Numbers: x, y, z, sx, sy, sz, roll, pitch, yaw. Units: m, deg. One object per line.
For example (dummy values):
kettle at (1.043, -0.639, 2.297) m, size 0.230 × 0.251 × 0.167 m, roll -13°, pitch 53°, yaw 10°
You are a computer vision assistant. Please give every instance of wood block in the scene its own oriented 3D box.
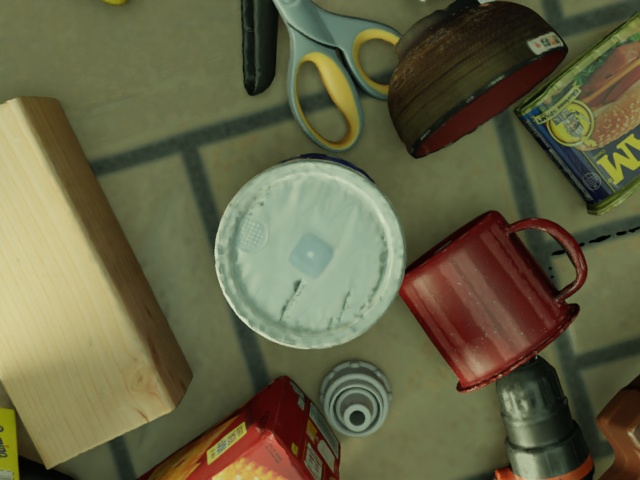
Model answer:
wood block at (-0.168, 0.022, 0.669) m, size 0.091 × 0.090 × 0.206 m, roll -26°, pitch 96°, yaw 4°

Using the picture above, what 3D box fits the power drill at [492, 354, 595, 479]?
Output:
power drill at (0.089, 0.179, 0.691) m, size 0.187 × 0.057 × 0.184 m, roll -18°, pitch 100°, yaw 4°

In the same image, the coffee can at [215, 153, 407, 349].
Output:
coffee can at (-0.004, 0.001, 0.637) m, size 0.103 × 0.140 × 0.103 m, roll 0°, pitch 96°, yaw 1°

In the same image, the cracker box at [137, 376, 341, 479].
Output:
cracker box at (-0.091, 0.178, 0.646) m, size 0.214 × 0.164 × 0.072 m, roll -35°, pitch 93°, yaw 4°

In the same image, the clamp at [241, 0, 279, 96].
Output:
clamp at (-0.041, -0.205, 0.656) m, size 0.164 × 0.036 × 0.210 m, roll 42°, pitch 83°, yaw -30°

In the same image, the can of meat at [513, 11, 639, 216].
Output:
can of meat at (0.185, -0.079, 0.668) m, size 0.102 × 0.057 × 0.084 m, roll -39°, pitch 92°, yaw 4°

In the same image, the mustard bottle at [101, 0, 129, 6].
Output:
mustard bottle at (-0.122, -0.249, 0.654) m, size 0.096 × 0.058 × 0.192 m, roll 26°, pitch 95°, yaw -11°

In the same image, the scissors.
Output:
scissors at (0.000, -0.151, 0.656) m, size 0.096 × 0.016 × 0.202 m, roll -21°, pitch 114°, yaw -7°

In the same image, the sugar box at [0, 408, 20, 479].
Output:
sugar box at (-0.226, 0.193, 0.642) m, size 0.048 × 0.093 × 0.176 m, roll 12°, pitch 121°, yaw -25°

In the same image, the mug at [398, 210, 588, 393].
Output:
mug at (0.109, 0.030, 0.660) m, size 0.117 × 0.093 × 0.081 m, roll -36°, pitch 90°, yaw 32°

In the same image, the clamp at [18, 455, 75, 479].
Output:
clamp at (-0.249, 0.147, 0.686) m, size 0.120 × 0.039 × 0.171 m, roll -35°, pitch 119°, yaw 3°
